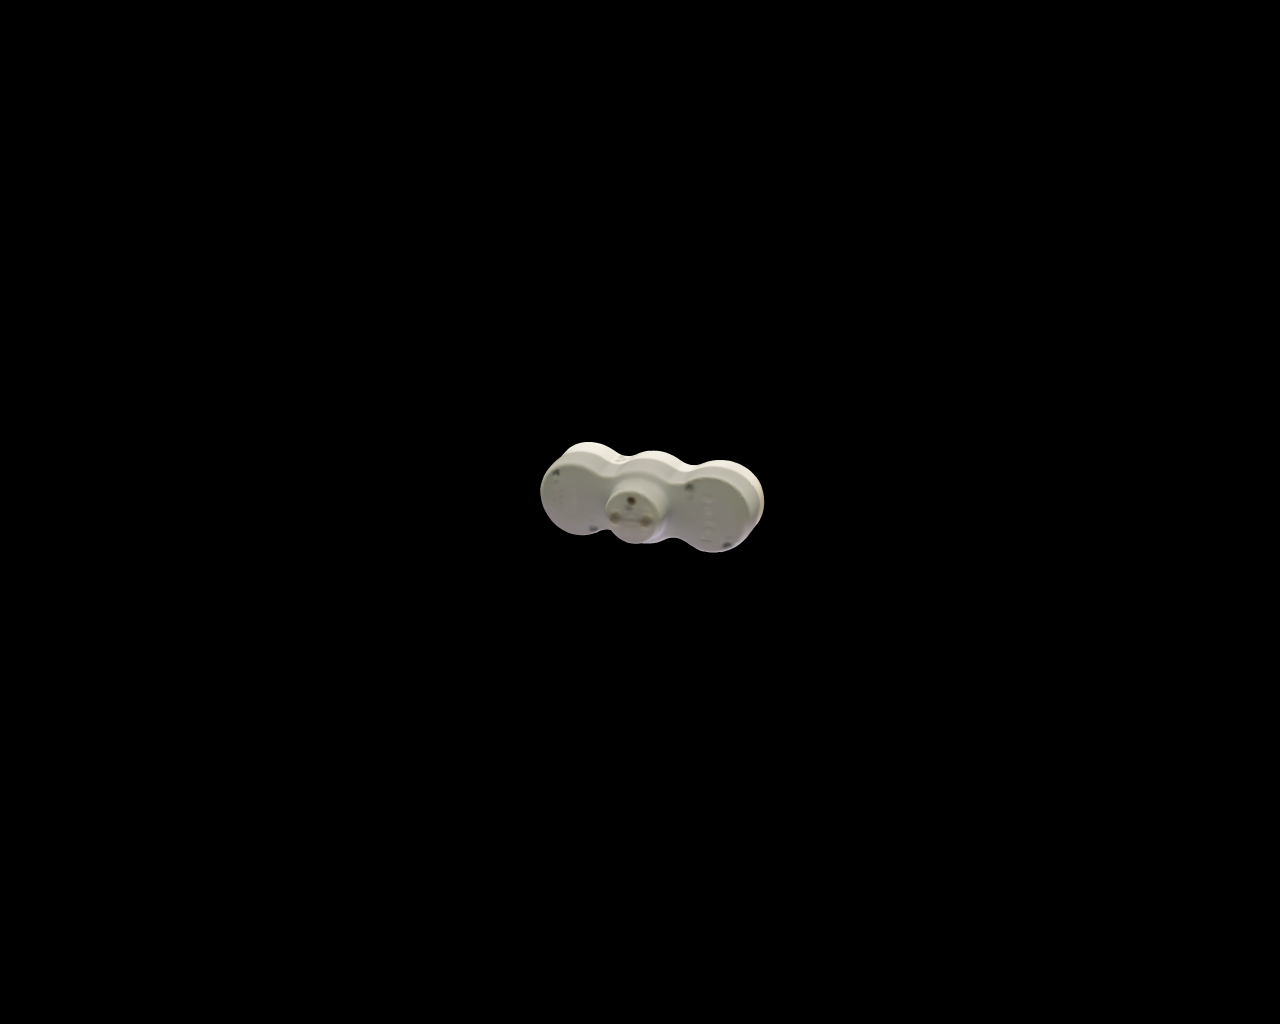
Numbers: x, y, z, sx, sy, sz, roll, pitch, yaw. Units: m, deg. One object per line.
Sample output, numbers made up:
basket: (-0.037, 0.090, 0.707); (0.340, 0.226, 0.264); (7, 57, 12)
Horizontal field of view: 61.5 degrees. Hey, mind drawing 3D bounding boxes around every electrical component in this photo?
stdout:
electrical component: (0.001, -0.003, 0.650); (0.138, 0.052, 0.074); (8, 24, 18)
